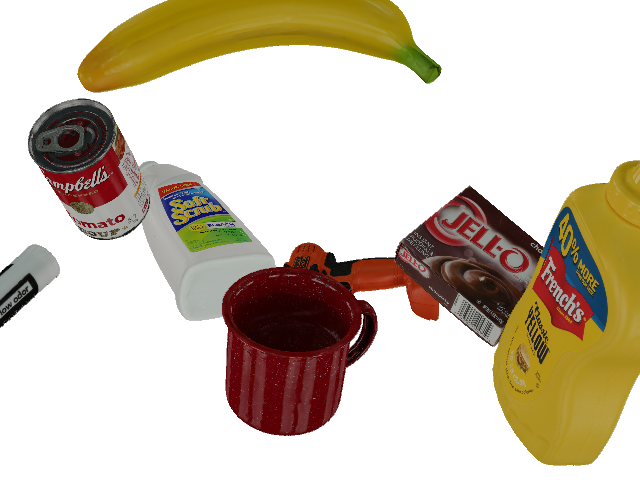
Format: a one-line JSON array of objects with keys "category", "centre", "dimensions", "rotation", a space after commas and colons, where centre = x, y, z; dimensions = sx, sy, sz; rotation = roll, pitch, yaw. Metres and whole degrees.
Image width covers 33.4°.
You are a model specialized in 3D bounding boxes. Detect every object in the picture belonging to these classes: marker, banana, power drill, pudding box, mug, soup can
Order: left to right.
[{"category": "marker", "centre": [-0.158, 0.044, 0.457], "dimensions": [0.020, 0.020, 0.121], "rotation": [0, 36, 38]}, {"category": "soup can", "centre": [-0.179, -0.054, 0.838], "dimensions": [0.068, 0.068, 0.102], "rotation": [0, -30, 9]}, {"category": "banana", "centre": [-0.034, -0.115, 0.588], "dimensions": [0.197, 0.069, 0.037], "rotation": [-5, -44, -10]}, {"category": "mug", "centre": [-0.013, 0.075, 0.732], "dimensions": [0.117, 0.081, 0.093], "rotation": [-17, 42, -29]}, {"category": "power drill", "centre": [0.042, 0.056, 1.225], "dimensions": [0.188, 0.057, 0.184], "rotation": [0, 28, 8]}, {"category": "pudding box", "centre": [0.132, 0.020, 0.880], "dimensions": [0.089, 0.113, 0.039], "rotation": [-38, -19, -27]}]

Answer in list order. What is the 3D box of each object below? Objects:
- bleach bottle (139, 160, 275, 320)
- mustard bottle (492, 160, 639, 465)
[{"category": "bleach bottle", "centre": [-0.140, -0.015, 1.085], "dimensions": [0.102, 0.068, 0.251], "rotation": [-9, 33, -27]}, {"category": "mustard bottle", "centre": [0.148, 0.028, 0.566], "dimensions": [0.058, 0.192, 0.096], "rotation": [3, 43, -13]}]
